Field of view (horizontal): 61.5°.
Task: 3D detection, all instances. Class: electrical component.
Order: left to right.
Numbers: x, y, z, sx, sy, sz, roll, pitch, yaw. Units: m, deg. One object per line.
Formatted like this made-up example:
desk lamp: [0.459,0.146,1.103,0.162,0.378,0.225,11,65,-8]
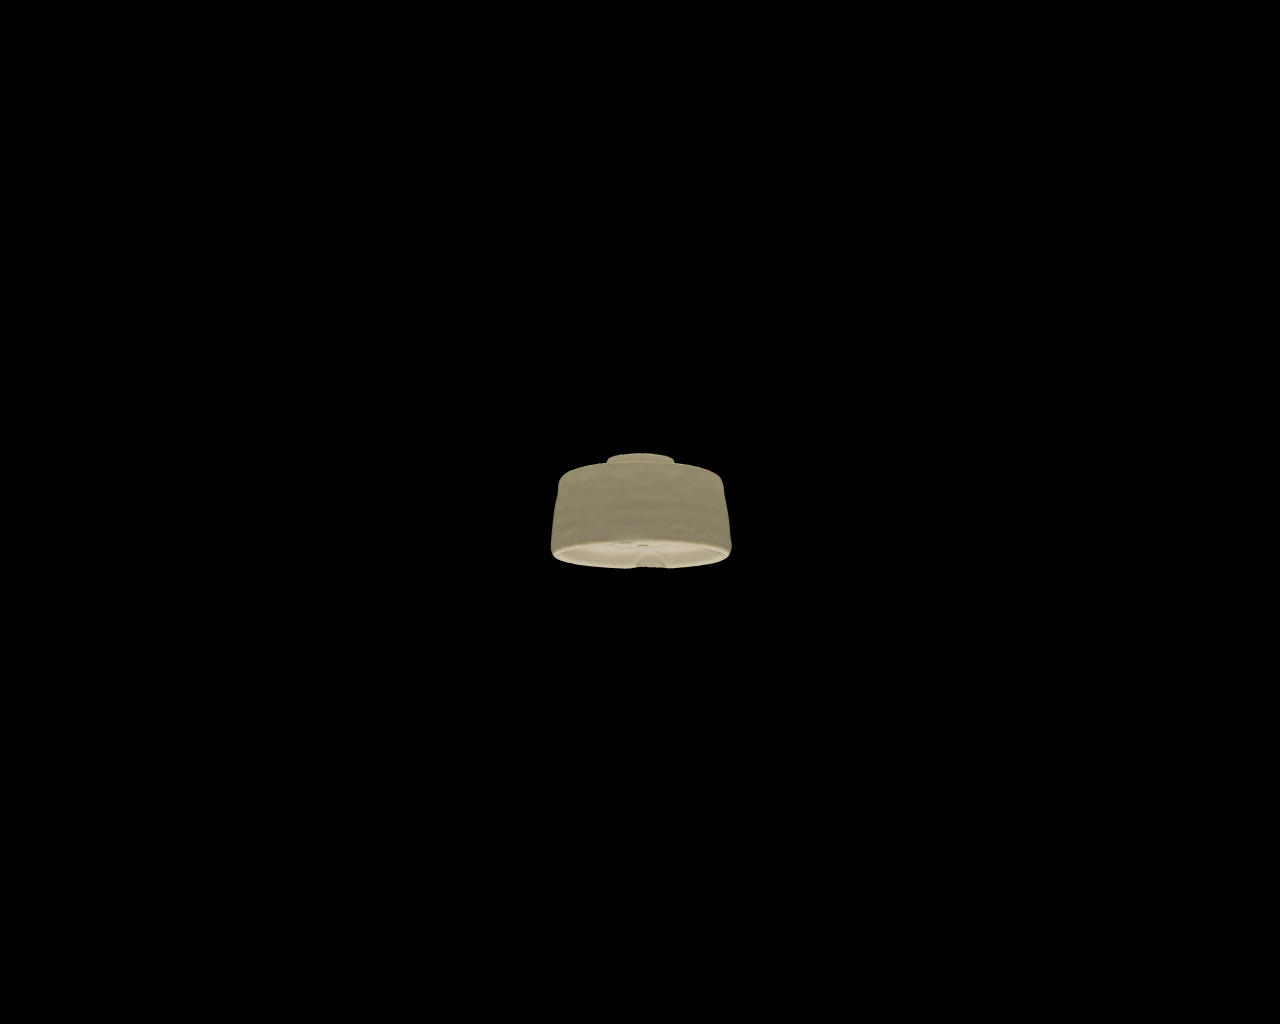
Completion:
electrical component: [0.001,-0.003,0.650,0.108,0.060,0.108,0,-11,0]
